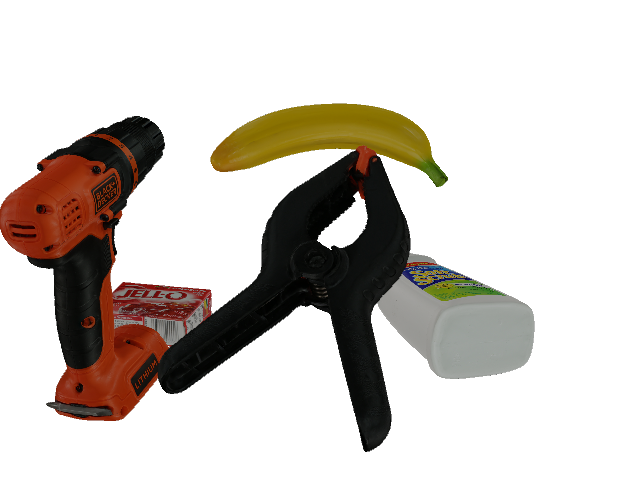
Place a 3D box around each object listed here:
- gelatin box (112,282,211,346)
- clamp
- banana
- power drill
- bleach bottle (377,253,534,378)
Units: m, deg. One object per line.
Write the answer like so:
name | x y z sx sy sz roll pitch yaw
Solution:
gelatin box | -0.150 0.064 0.955 0.089 0.030 0.073 5 19 12
clamp | 0.007 0.027 0.550 0.120 0.171 0.039 24 -26 17
banana | 0.008 -0.083 0.874 0.197 0.069 0.037 2 -41 -12
power drill | -0.153 0.018 0.760 0.057 0.188 0.184 3 25 19
bleach bottle | 0.096 0.056 1.007 0.102 0.068 0.251 -3 14 -20
